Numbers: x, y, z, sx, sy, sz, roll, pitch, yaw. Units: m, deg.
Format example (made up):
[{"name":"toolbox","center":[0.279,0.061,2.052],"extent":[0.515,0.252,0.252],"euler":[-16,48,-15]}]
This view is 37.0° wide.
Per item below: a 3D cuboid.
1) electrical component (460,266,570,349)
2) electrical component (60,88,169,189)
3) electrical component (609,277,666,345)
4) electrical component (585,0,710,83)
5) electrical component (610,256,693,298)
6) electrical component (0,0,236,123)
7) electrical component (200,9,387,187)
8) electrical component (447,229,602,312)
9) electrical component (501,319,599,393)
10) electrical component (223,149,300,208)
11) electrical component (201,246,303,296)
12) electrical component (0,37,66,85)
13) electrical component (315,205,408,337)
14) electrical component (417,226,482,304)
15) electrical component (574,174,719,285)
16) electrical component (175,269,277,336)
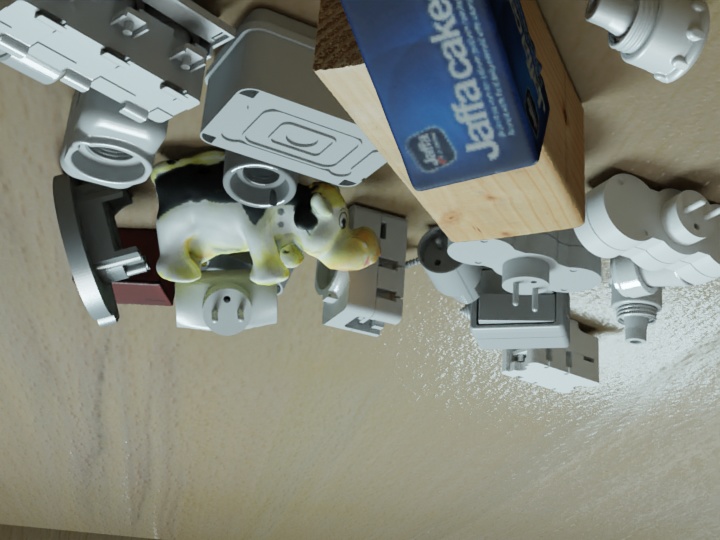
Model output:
[{"name":"electrical component","center":[0.133,0.031,0.939],"extent":[0.096,0.061,0.061],"euler":[-3,156,16]},{"name":"electrical component","center":[-0.160,-0.094,0.703],"extent":[0.054,0.059,0.095],"euler":[14,155,-22]},{"name":"electrical component","center":[0.237,0.032,0.921],"extent":[0.048,0.062,0.048],"euler":[6,161,2]},{"name":"electrical component","center":[0.152,-0.132,0.579],"extent":[0.062,0.048,0.048],"euler":[18,154,-13]},{"name":"electrical component","center":[0.235,-0.003,0.863],"extent":[0.055,0.045,0.045],"euler":[-16,150,39]},{"name":"electrical component","center":[-0.142,-0.136,0.597],"extent":[0.079,0.063,0.121],"euler":[-16,149,40]},{"name":"electrical component","center":[-0.033,-0.104,0.660],"extent":[0.113,0.057,0.078],"euler":[16,154,-25]},{"name":"electrical component","center":[0.130,-0.004,0.843],"extent":[0.138,0.073,0.052],"euler":[17,154,-26]},{"name":"electrical component","center":[0.186,0.079,1.051],"extent":[0.089,0.055,0.050],"euler":[19,153,-31]},{"name":"electrical component","center":[-0.066,-0.075,0.734],"extent":[0.055,0.047,0.055],"euler":[3,147,2]},{"name":"electrical component","center":[-0.097,-0.020,0.890],"extent":[0.099,0.064,0.099],"euler":[17,160,6]},{"name":"electrical component","center":[-0.202,-0.140,0.627],"extent":[0.040,0.040,0.078],"euler":[-16,150,40]},{"name":"electrical component","center":[0.000,0.000,0.855],"extent":[0.056,0.089,0.050],"euler":[14,155,-21]},{"name":"electrical component","center":[0.079,-0.001,0.897],"extent":[0.043,0.043,0.081],"euler":[-3,156,17]},{"name":"electrical component","center":[0.231,-0.035,0.780],"extent":[0.138,0.052,0.074],"euler":[14,155,-23]},{"name":"electrical component","center":[-0.101,0.026,0.815],"extent":[0.077,0.043,0.079],"euler":[-2,-164,-8]}]
